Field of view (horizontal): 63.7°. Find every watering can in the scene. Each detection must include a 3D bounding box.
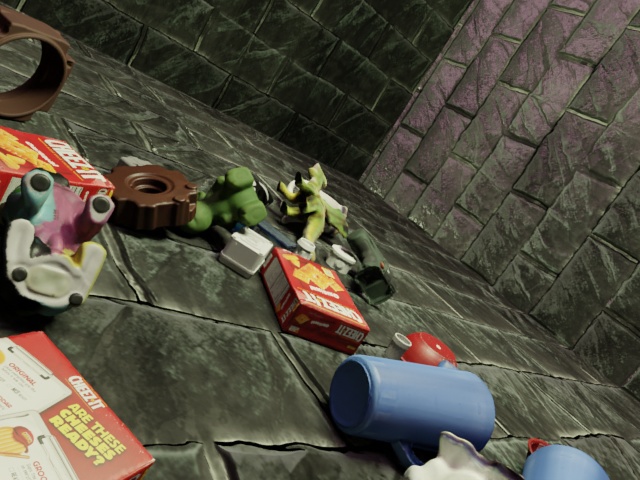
[{"bbox_3d":[-0.021,-0.088,1.668,0.223,0.102,0.355,32,27,-11],"label":"watering can"}]

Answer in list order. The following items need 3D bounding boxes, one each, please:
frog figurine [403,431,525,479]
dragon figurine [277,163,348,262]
[{"bbox_3d":[0.158,0.334,0.621,0.162,0.138,0.120,-39,-15,-39],"label":"frog figurine"},{"bbox_3d":[0.005,-0.077,1.524,0.241,0.420,0.120,20,-47,-39],"label":"dragon figurine"}]
